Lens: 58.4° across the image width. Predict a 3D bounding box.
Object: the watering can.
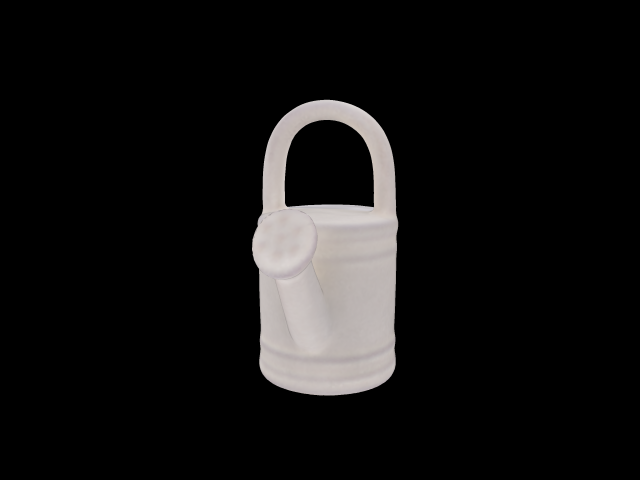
[{"bbox_3d":[0.006,0.002,0.399,0.101,0.194,0.172,-1,11,-5],"label":"watering can"}]
